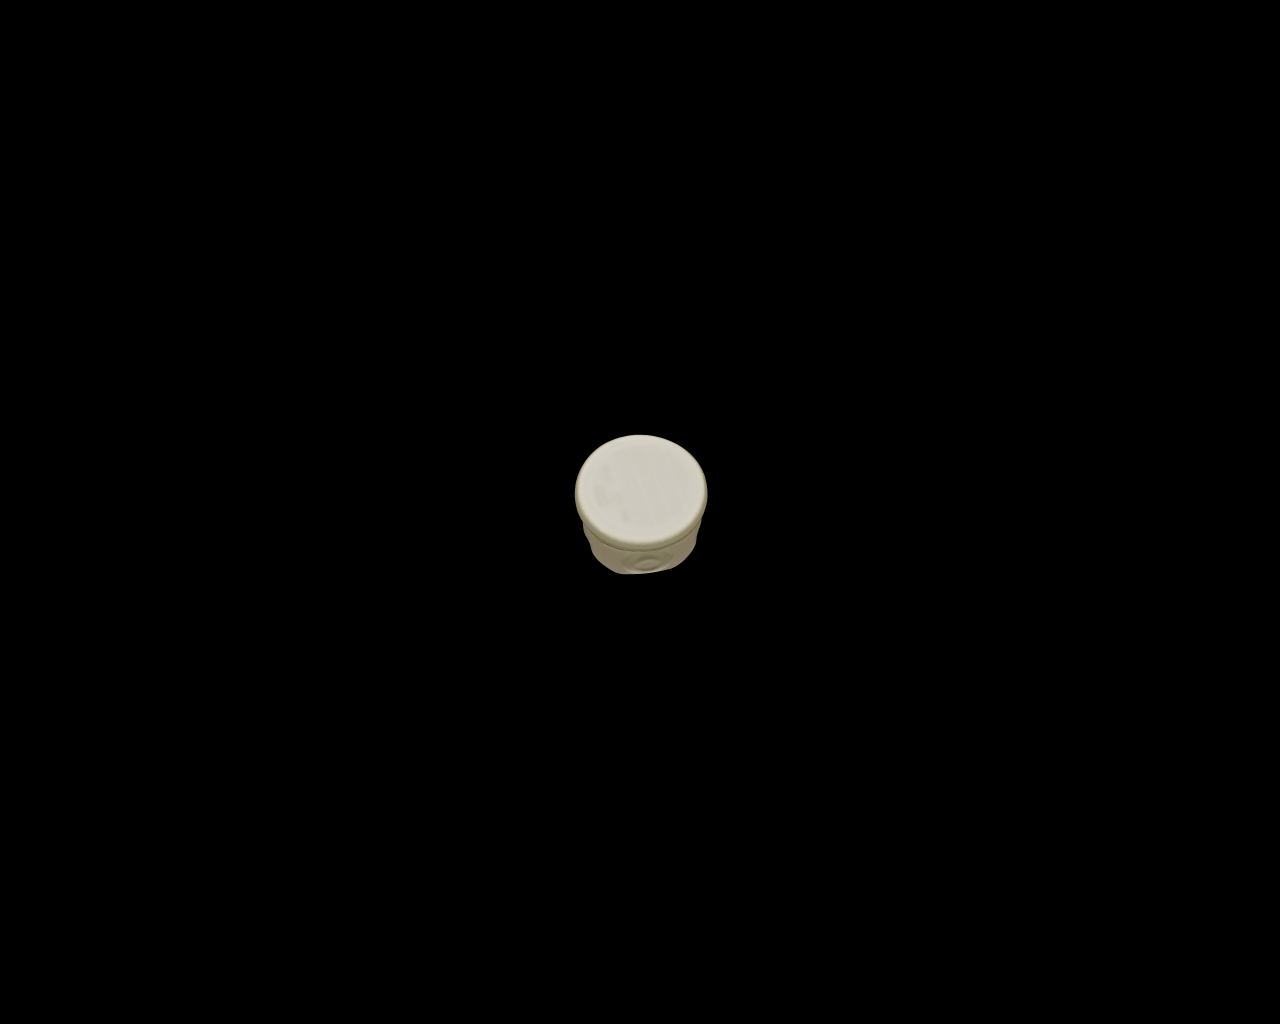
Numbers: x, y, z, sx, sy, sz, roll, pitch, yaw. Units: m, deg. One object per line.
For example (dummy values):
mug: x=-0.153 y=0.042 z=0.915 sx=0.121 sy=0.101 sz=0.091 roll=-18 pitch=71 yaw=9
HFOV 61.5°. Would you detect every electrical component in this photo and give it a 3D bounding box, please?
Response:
electrical component: x=0.001 y=-0.003 z=0.650 sx=0.080 sy=0.080 sz=0.051 roll=0 pitch=-31 yaw=0
